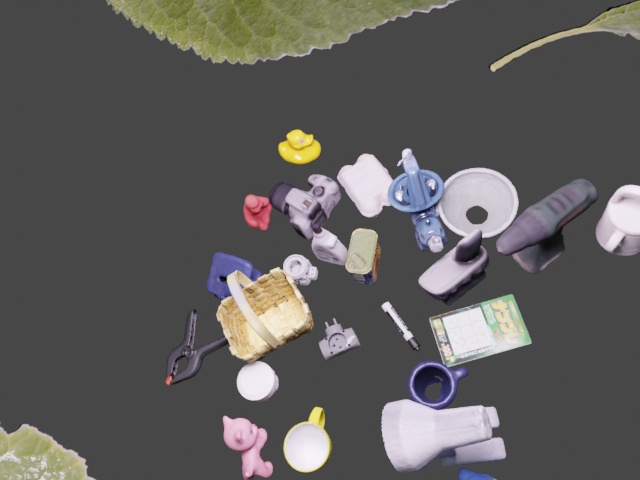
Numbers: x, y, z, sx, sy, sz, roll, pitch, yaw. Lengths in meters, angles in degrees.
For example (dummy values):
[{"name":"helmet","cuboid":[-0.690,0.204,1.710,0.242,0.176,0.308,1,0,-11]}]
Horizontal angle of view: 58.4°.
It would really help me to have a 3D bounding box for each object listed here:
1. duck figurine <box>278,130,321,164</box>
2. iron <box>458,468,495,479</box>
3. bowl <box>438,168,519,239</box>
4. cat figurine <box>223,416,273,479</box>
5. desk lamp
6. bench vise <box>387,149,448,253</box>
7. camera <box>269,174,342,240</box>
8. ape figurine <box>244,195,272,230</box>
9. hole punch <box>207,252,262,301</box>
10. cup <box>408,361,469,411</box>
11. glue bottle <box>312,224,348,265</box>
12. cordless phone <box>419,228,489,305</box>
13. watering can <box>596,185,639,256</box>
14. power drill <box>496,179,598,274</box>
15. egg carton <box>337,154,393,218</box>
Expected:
[{"name":"duck figurine","cuboid":[-0.056,-0.237,1.404,0.104,0.086,0.077,-1,67,14]},{"name":"iron","cuboid":[0.335,0.493,0.962,0.257,0.142,0.119,24,75,22]},{"name":"bowl","cuboid":[0.340,-0.068,1.239,0.167,0.075,0.167,-5,66,12]},{"name":"cat figurine","cuboid":[-0.149,0.409,1.133,0.067,0.118,0.127,-19,64,6]},{"name":"desk lamp","cuboid":[0.222,0.341,1.015,0.203,0.214,0.118,-12,65,9]},{"name":"bench vise","cuboid":[0.220,-0.086,1.196,0.121,0.220,0.207,-35,64,-2]},{"name":"camera","cuboid":[-0.044,-0.098,1.333,0.136,0.101,0.143,31,78,24]},{"name":"ape figurine","cuboid":[-0.153,-0.075,1.356,0.078,0.092,0.076,-41,64,-5]},{"name":"hole punch","cuboid":[-0.198,0.091,1.296,0.108,0.091,0.101,16,72,20]},{"name":"cup","cuboid":[0.231,0.281,1.105,0.117,0.095,0.091,-25,64,3]},{"name":"glue bottle","cuboid":[0.011,0.004,1.235,0.078,0.173,0.037,16,72,20]},{"name":"cordless phone","cuboid":[0.267,0.044,1.147,0.147,0.185,0.094,-41,64,-5]},{"name":"watering can","cuboid":[0.605,-0.056,1.101,0.100,0.194,0.173,12,71,19]},{"name":"power drill","cuboid":[0.433,-0.014,1.118,0.230,0.209,0.075,-39,64,-4]},{"name":"egg carton","cuboid":[0.114,-0.126,1.323,0.107,0.069,0.150,-33,64,-1]}]
